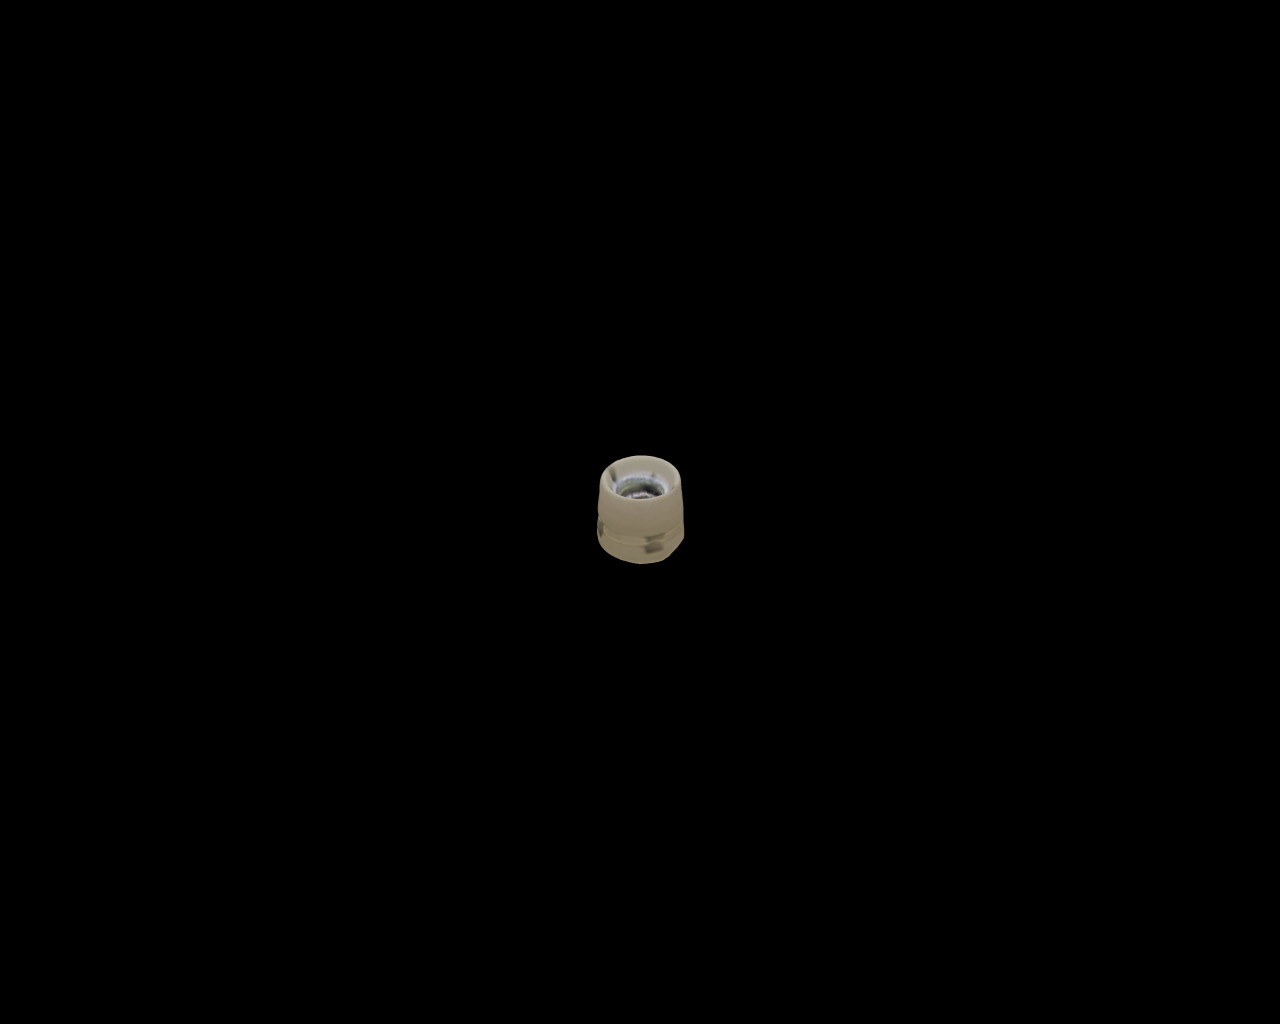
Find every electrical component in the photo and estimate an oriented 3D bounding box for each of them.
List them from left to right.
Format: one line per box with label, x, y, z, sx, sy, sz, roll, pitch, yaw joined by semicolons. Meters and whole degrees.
electrical component;0.001;-0.003;0.650;0.055;0.047;0.055;0;38;0
